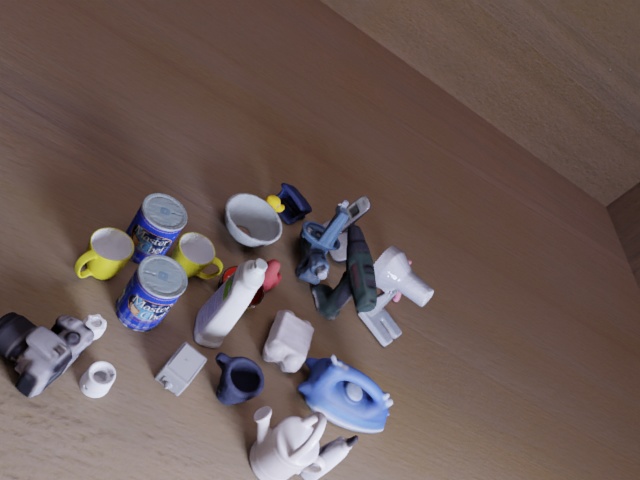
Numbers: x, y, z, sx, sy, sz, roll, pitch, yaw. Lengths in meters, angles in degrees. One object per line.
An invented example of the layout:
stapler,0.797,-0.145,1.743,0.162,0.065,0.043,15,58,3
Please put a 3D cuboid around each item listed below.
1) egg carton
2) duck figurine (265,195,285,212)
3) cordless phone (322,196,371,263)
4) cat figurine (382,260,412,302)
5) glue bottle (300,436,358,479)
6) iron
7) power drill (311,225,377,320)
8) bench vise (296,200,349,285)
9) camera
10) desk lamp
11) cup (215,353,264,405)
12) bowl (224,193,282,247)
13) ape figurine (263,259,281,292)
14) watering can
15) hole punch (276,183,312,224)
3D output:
egg carton,-0.075,0.240,1.361,0.107,0.069,0.150,33,38,-13
duck figurine,-0.149,-0.093,1.599,0.105,0.086,0.077,19,43,-29
cordless phone,0.094,-0.031,1.679,0.094,0.184,0.147,2,53,-41
cat figurine,0.233,0.105,1.731,0.067,0.117,0.127,14,46,-33
glue bottle,0.027,0.439,1.179,0.037,0.173,0.078,45,37,2
iron,0.083,0.357,1.334,0.259,0.141,0.118,33,38,-13
power drill,0.067,0.104,1.506,0.076,0.208,0.229,9,49,-36
bench vise,0.024,0.007,1.550,0.122,0.219,0.207,7,50,-38
camera,-0.497,0.177,1.013,0.137,0.100,0.143,41,37,-4
desk lamp,0.201,0.149,1.580,0.203,0.213,0.118,52,38,11
cup,-0.185,0.294,1.189,0.118,0.094,0.092,44,37,1
bowl,-0.188,-0.040,1.522,0.168,0.074,0.167,25,41,-23
ape figurine,-0.129,0.082,1.445,0.078,0.092,0.076,37,38,-8
watering can,-0.058,0.397,1.124,0.173,0.193,0.101,24,41,-23
hole punch,-0.076,-0.117,1.684,0.108,0.091,0.101,51,38,11
